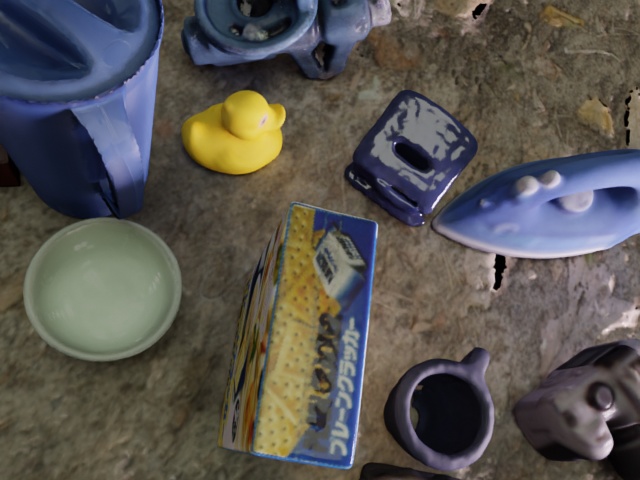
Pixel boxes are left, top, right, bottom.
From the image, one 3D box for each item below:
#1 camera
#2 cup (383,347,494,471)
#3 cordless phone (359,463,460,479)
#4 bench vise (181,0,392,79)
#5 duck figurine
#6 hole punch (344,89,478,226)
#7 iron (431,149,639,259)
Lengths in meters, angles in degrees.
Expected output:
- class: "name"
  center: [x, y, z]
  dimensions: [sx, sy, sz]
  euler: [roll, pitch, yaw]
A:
- class: "camera"
  center: [0.296, 0.183, 0.566]
  dimensions: [0.143, 0.100, 0.137]
  euler: [-27, 81, -22]
- class: "cup"
  center: [0.103, 0.149, 0.526]
  dimensions: [0.091, 0.095, 0.118]
  euler: [41, 66, 0]
- class: "cordless phone"
  center: [0.104, 0.233, 0.449]
  dimensions: [0.148, 0.185, 0.094]
  euler: [11, 69, -12]
- class: "bench vise"
  center: [-0.026, -0.252, 0.554]
  dimensions: [0.208, 0.219, 0.121]
  euler: [-23, 79, -21]
- class: "duck figurine"
  center: [-0.082, -0.114, 0.565]
  dimensions: [0.105, 0.086, 0.077]
  euler: [-6, 74, -17]
- class: "hole punch"
  center: [0.096, -0.084, 0.603]
  dimensions: [0.108, 0.091, 0.101]
  euler: [36, 66, -2]
- class: "iron"
  center: [0.261, -0.051, 0.612]
  dimensions: [0.259, 0.141, 0.118]
  euler: [-8, 74, -18]
